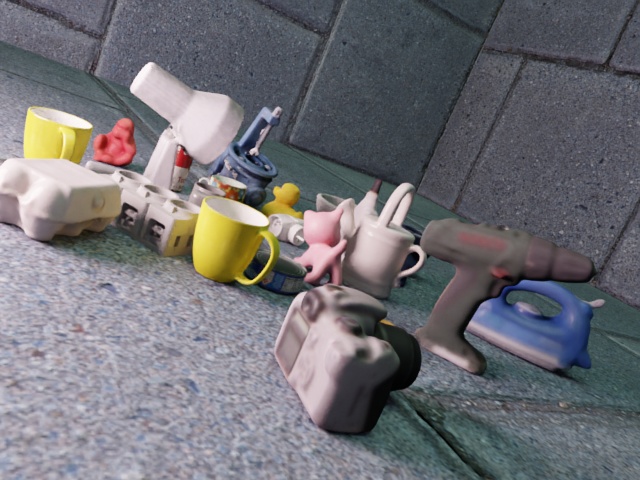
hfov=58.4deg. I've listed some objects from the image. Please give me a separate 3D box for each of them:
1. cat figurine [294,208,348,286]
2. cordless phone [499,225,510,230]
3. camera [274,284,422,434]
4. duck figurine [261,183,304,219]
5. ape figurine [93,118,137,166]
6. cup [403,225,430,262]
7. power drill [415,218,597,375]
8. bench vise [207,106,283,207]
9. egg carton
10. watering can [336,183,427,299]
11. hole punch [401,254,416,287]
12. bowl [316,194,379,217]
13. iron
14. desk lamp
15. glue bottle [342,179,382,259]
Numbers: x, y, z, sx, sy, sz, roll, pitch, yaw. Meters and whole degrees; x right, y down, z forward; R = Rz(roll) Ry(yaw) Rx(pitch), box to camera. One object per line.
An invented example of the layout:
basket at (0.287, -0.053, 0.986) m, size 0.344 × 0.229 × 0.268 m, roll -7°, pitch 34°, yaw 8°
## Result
cat figurine at (0.008, 0.003, 0.921) m, size 0.067 × 0.118 × 0.127 m, roll 17°, pitch 13°, yaw -28°
cordless phone at (0.333, 0.053, 1.147) m, size 0.094 × 0.185 × 0.147 m, roll 23°, pitch 12°, yaw -1°
camera at (0.043, 0.109, 0.564) m, size 0.137 × 0.101 × 0.142 m, roll 17°, pitch 13°, yaw -27°
duck figurine at (-0.068, -0.074, 1.194) m, size 0.104 × 0.086 × 0.078 m, roll 32°, pitch 15°, yaw 37°
ape figurine at (-0.382, -0.189, 1.092) m, size 0.077 × 0.092 × 0.076 m, roll 25°, pitch 12°, yaw 8°
cup at (0.208, 0.030, 1.231) m, size 0.118 × 0.095 × 0.091 m, roll 21°, pitch 12°, yaw -9°
power drill at (0.234, 0.075, 0.808) m, size 0.229 × 0.208 × 0.076 m, roll 27°, pitch 12°, yaw 16°
bench vise at (-0.166, -0.204, 1.254) m, size 0.206 × 0.220 × 0.122 m, roll 29°, pitch 13°, yaw 28°
egg carton at (-0.308, -0.049, 0.675) m, size 0.107 × 0.069 × 0.150 m, roll 25°, pitch 12°, yaw 8°
watering can at (0.102, -0.011, 0.972) m, size 0.173 × 0.194 × 0.101 m, roll 23°, pitch 12°, yaw 1°
hole punch at (0.146, 0.029, 1.133) m, size 0.101 × 0.091 × 0.109 m, roll 24°, pitch 12°, yaw 7°
bowl at (0.059, -0.042, 1.321) m, size 0.167 × 0.075 × 0.167 m, roll 22°, pitch 12°, yaw -5°
iron at (0.356, 0.121, 0.999) m, size 0.258 × 0.141 × 0.119 m, roll 24°, pitch 12°, yaw 3°
desk lamp at (-0.252, -0.167, 0.945) m, size 0.204 × 0.213 × 0.117 m, roll 16°, pitch 14°, yaw -30°
glue bottle at (0.080, -0.036, 1.092) m, size 0.037 × 0.173 × 0.078 m, roll 15°, pitch 14°, yaw -33°
